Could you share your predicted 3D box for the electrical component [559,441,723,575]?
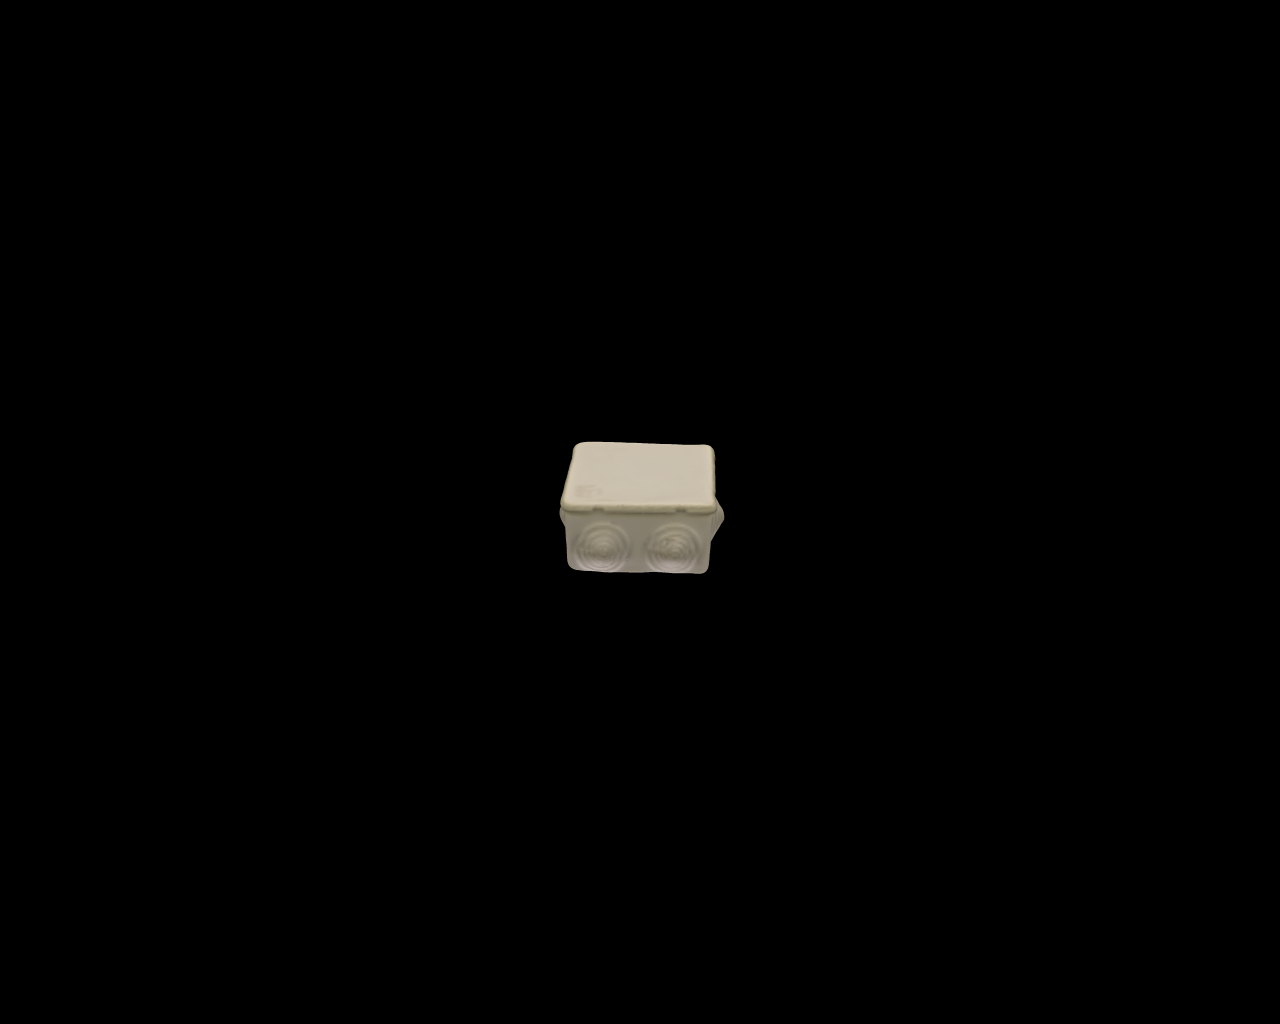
[{"bbox_3d":[0.001,-0.003,0.650,0.100,0.048,0.100,1,28,2],"label":"electrical component"}]
